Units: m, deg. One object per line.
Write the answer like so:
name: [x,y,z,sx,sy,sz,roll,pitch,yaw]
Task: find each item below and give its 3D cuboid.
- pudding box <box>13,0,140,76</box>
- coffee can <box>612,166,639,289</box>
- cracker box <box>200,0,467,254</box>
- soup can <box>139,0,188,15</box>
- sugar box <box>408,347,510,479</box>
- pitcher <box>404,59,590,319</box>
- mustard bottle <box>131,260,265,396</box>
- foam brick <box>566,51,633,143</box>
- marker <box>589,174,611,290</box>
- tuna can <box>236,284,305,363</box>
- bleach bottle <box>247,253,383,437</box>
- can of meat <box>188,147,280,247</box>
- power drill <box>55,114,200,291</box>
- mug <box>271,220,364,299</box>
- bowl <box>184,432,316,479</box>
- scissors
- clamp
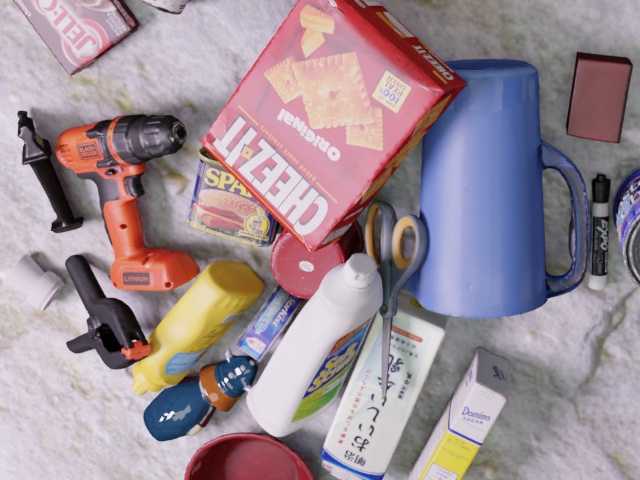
pudding box: [-0.257,-0.243,1.116,0.090,0.039,0.113,-32,99,20]
coffee can: [0.336,-0.011,1.019,0.103,0.140,0.103,3,109,10]
cracker box: [0.007,-0.119,1.011,0.164,0.072,0.214,45,119,11]
soup can: [-0.146,-0.286,1.065,0.068,0.068,0.102,31,112,0]
sugar box: [0.149,0.212,1.156,0.048,0.093,0.176,28,112,1]
pitcher: [0.170,-0.052,1.050,0.149,0.145,0.243,-10,107,-29]
mustard bottle: [-0.148,0.106,1.179,0.058,0.096,0.192,48,112,14]
foam brick: [0.270,-0.139,1.037,0.051,0.053,0.078,7,108,9]
marker: [0.287,-0.008,1.095,0.020,0.020,0.121,1,108,11]
tuna can: [-0.054,0.089,1.160,0.034,0.086,0.086,35,111,0]
bleach bottle: [0.001,0.103,1.094,0.068,0.102,0.251,49,143,22]
can of meat: [-0.086,-0.047,1.138,0.102,0.057,0.084,17,113,6]
power drill: [-0.189,-0.041,1.131,0.185,0.057,0.187,-1,110,42]
mug: [-0.007,0.001,1.124,0.093,0.081,0.117,-7,107,13]
bowl: [-0.075,0.284,1.245,0.162,0.055,0.162,3,109,10]
scissors: [0.079,0.059,1.065,0.096,0.016,0.202,-12,83,56]
clamp: [-0.242,0.102,1.187,0.172,0.039,0.120,38,133,45]
